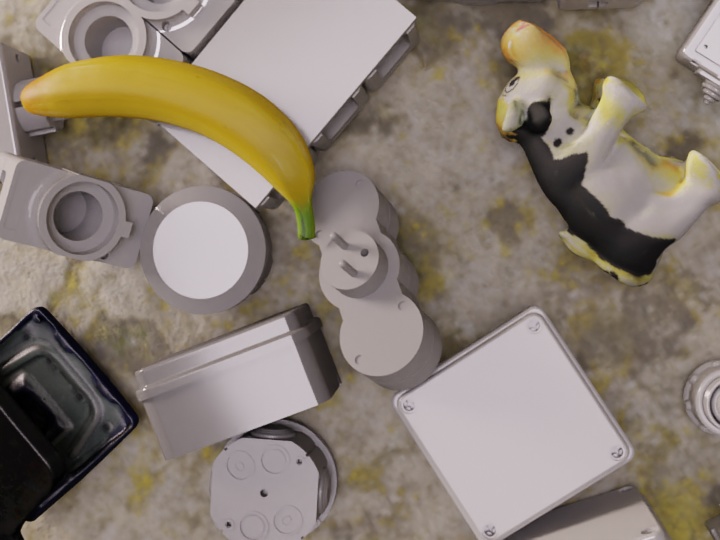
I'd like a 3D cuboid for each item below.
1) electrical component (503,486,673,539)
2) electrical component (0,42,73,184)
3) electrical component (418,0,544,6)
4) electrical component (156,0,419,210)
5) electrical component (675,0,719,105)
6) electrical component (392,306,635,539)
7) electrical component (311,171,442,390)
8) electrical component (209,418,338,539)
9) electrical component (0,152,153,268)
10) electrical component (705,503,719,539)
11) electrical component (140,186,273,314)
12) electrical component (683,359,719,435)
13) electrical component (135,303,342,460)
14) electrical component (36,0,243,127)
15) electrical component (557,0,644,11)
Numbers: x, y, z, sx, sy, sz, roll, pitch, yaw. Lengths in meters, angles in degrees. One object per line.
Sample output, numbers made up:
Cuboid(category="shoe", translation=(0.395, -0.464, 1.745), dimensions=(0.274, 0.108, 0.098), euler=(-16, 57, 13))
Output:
Cuboid(category="electrical component", translation=(0.130, 0.181, 0.637), dimensions=(0.109, 0.109, 0.056), euler=(-19, 91, 6))
Cuboid(category="electrical component", translation=(-0.219, -0.105, 0.704), dimensions=(0.076, 0.047, 0.083), euler=(-10, 89, 6))
Cuboid(category="electrical component", translation=(0.075, -0.246, 0.663), dimensions=(0.089, 0.062, 0.150), euler=(2, 91, 6))
Cuboid(category="electrical component", translation=(-0.044, -0.122, 0.677), dimensions=(0.089, 0.062, 0.150), euler=(41, 95, 5))
Cuboid(category="electrical component", translation=(0.236, -0.141, 0.649), dimensions=(0.062, 0.061, 0.096), euler=(33, 102, 5))
Cuboid(category="electrical component", translation=(0.094, 0.094, 0.666), dimensions=(0.109, 0.056, 0.108), euler=(-33, 87, 6))
Cuboid(category="electrical component", translation=(0.000, 0.000, 0.643), dimensions=(0.052, 0.074, 0.138), euler=(-25, 63, 13))
Cuboid(category="electrical component", translation=(-0.056, 0.137, 0.686), dimensions=(0.080, 0.051, 0.080), euler=(0, 90, 6))
Cuboid(category="electrical component", translation=(-0.183, -0.037, 0.674), dimensions=(0.089, 0.056, 0.050), euler=(15, 93, -35))
Cuboid(category="electrical component", translation=(0.241, 0.170, 0.651), dimensions=(0.048, 0.055, 0.066), euler=(-29, 88, 6))
Cuboid(category="electrical component", translation=(-0.096, -0.012, 0.690), dimensions=(0.080, 0.051, 0.080), euler=(0, 91, 6))
Cuboid(category="electrical component", translation=(0.224, 0.080, 0.649), dimensions=(0.048, 0.062, 0.048), euler=(0, 91, 6))
Cuboid(category="electrical component", translation=(-0.075, 0.068, 0.675), dimensions=(0.113, 0.078, 0.057), euler=(-21, 91, 6))
Cuboid(category="electrical component", translation=(-0.121, -0.180, 0.685), dimensions=(0.089, 0.062, 0.150), euler=(42, 95, 5))
Cuboid(category="electrical component", translation=(0.152, -0.211, 0.658), dimensions=(0.059, 0.054, 0.095), euler=(0, 90, 6))
